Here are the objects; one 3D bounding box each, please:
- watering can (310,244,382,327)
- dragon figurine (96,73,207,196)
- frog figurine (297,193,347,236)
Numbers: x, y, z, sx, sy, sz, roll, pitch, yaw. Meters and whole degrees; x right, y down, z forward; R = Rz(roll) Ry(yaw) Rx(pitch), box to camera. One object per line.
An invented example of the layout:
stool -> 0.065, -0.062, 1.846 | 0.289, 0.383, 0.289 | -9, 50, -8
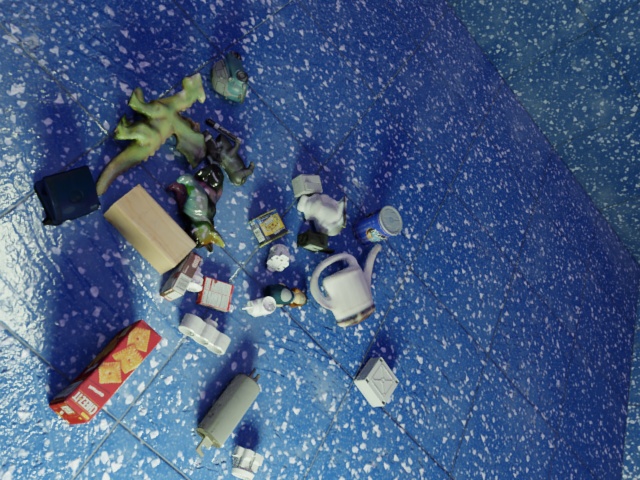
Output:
watering can -> 0.115, 0.142, 1.642 | 0.351, 0.103, 0.225 | -19, 86, -40
dragon figurine -> -0.415, -0.271, 1.371 | 0.241, 0.122, 0.414 | 21, 77, -26
frog figurine -> 0.005, -0.084, 1.670 | 0.159, 0.121, 0.139 | 4, 76, 0
